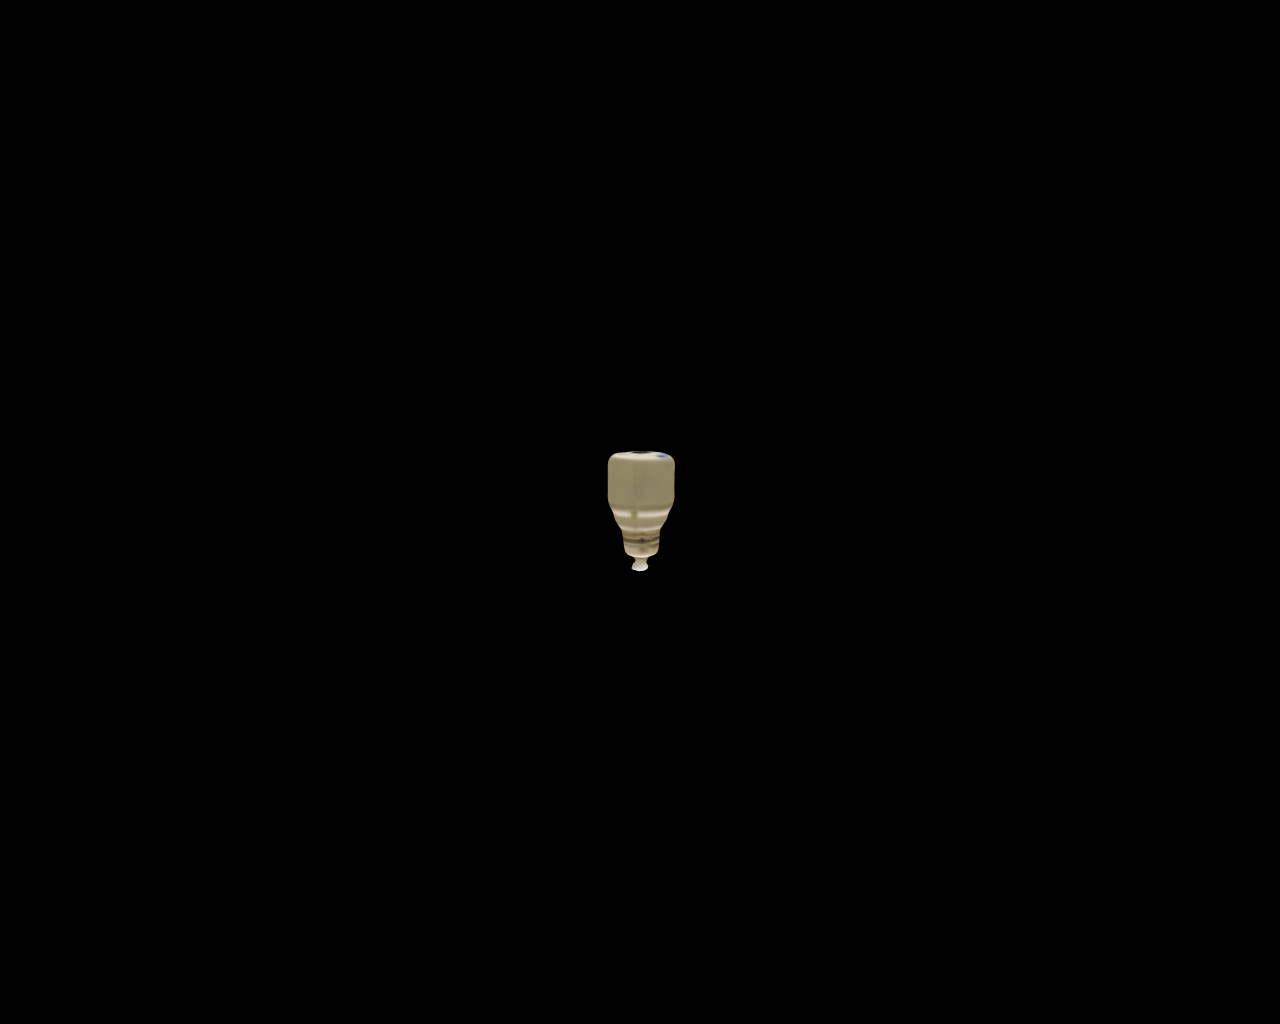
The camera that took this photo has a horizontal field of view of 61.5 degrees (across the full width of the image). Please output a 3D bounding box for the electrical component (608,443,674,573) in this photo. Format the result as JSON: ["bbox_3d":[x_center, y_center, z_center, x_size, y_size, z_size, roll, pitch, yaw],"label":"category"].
[{"bbox_3d":[0.001,-0.003,0.650,0.040,0.078,0.040,0,9,0],"label":"electrical component"}]
